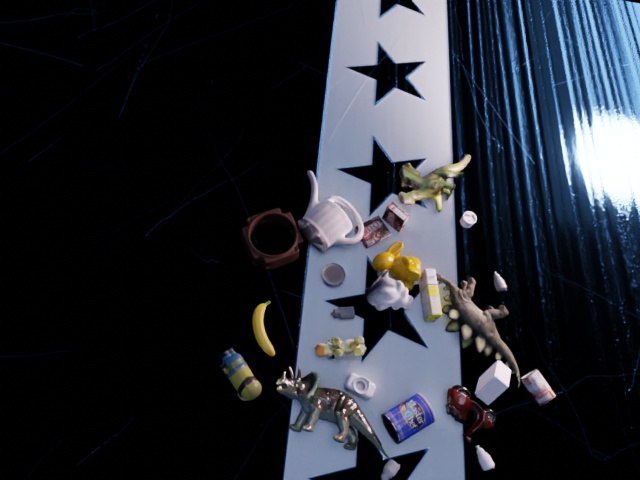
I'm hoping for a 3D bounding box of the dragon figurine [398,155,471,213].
[{"bbox_3d":[0.447,-0.261,2.117,0.244,0.119,0.418,26,53,14],"label":"dragon figurine"}]

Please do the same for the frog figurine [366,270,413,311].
[{"bbox_3d":[0.249,0.202,1.833,0.160,0.123,0.136,43,101,3],"label":"frog figurine"}]

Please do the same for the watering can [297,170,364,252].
[{"bbox_3d":[0.006,-0.099,1.957,0.227,0.102,0.351,-37,73,-22],"label":"watering can"}]
